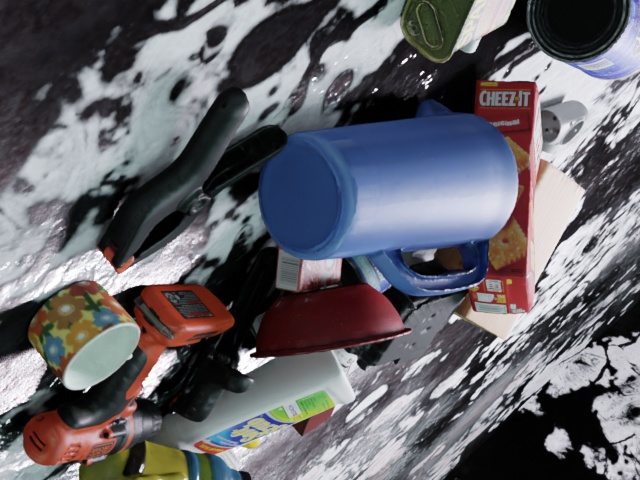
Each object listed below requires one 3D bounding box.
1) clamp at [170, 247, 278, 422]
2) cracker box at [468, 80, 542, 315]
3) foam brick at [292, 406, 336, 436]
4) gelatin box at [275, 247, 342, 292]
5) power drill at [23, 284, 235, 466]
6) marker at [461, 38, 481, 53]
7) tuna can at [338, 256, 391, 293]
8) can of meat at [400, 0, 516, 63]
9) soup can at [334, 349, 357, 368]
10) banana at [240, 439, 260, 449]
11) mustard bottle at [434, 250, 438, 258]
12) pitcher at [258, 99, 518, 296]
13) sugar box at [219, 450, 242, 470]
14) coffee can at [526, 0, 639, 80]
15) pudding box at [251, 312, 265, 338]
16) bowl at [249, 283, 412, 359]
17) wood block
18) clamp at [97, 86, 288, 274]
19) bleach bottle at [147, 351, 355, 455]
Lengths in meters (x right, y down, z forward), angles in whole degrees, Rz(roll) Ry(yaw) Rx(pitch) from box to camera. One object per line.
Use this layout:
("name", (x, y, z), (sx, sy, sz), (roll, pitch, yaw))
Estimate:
("clamp", (-0.094, 0.110, 1.044), (0.210, 0.036, 0.164), (-49, -160, 51))
("cracker box", (0.199, -0.041, 1.146), (0.164, 0.072, 0.213), (56, 39, -69))
("foam brick", (-0.024, 0.191, 1.321), (0.052, 0.078, 0.051), (-29, 155, -32))
("gelatin box", (-0.007, 0.001, 1.009), (0.073, 0.030, 0.089), (-7, 105, -56))
("power drill", (-0.161, 0.125, 0.971), (0.188, 0.057, 0.184), (-51, 162, 14))
("marker", (0.154, -0.221, 0.963), (0.020, 0.020, 0.121), (-28, 154, -37))
("tuna can", (0.035, 0.024, 1.107), (0.033, 0.086, 0.086), (-36, 157, -17))
("can of meat", (0.123, -0.208, 0.881), (0.083, 0.057, 0.102), (-33, 157, -35))
("soup can", (0.044, 0.095, 1.282), (0.102, 0.068, 0.068), (-45, 159, 4))
("banana", (-0.078, 0.202, 1.270), (0.069, 0.037, 0.198), (9, 141, -19))
("mustard bottle", (0.150, 0.040, 1.375), (0.192, 0.058, 0.096), (-50, 165, 20))
("pitcher", (0.065, -0.037, 0.960), (0.242, 0.149, 0.145), (-9, 127, -48))
("sugar box", (-0.149, 0.285, 1.230), (0.093, 0.048, 0.176), (-35, 179, 2))
("coffee can", (0.280, -0.221, 1.081), (0.103, 0.103, 0.140), (-53, 158, 19))
("pudding box", (-0.018, 0.091, 1.170), (0.090, 0.039, 0.113), (-30, 163, 8))
("bowl", (0.006, 0.075, 1.038), (0.162, 0.055, 0.162), (-9, 179, 0))
("wood block", (0.219, 0.002, 1.289), (0.090, 0.090, 0.206), (30, 88, -40))
("clamp", (-0.099, -0.045, 0.794), (0.171, 0.039, 0.120), (-43, 158, -5))
("bleach bottle", (-0.090, 0.191, 1.162), (0.251, 0.068, 0.102), (-26, 152, -2))
